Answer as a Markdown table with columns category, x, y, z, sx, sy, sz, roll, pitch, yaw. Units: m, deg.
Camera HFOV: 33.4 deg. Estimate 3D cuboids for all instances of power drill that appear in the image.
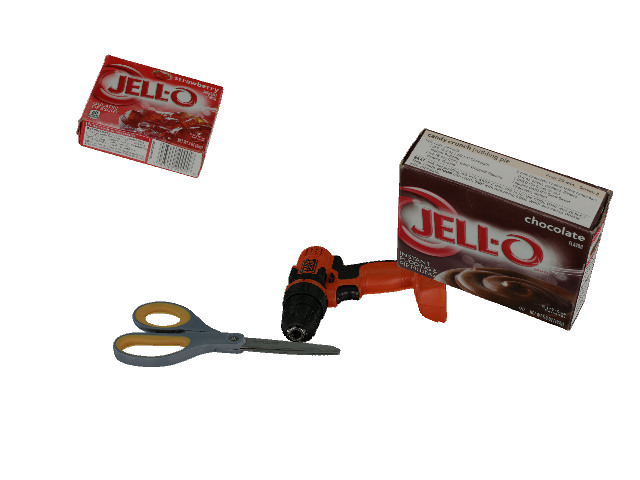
| category | x | y | z | sx | sy | sz | roll | pitch | yaw |
| --- | --- | --- | --- | --- | --- | --- | --- | --- | --- |
| power drill | 0.051 | 0.060 | 1.230 | 0.188 | 0.057 | 0.184 | 0 | 28 | 8 |

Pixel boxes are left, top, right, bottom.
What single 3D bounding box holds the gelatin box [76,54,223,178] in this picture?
| category | x | y | z | sx | sy | sz | roll | pitch | yaw |
| --- | --- | --- | --- | --- | --- | --- | --- | --- | --- |
| gelatin box | -0.120 | -0.089 | 0.757 | 0.089 | 0.073 | 0.030 | 16 | -43 | -7 |

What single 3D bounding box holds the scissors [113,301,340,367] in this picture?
| category | x | y | z | sx | sy | sz | roll | pitch | yaw |
| --- | --- | --- | --- | --- | --- | --- | --- | --- | --- |
| scissors | -0.090 | 0.084 | 0.985 | 0.201 | 0.016 | 0.096 | -4 | 33 | -11 |

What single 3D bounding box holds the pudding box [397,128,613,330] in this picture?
| category | x | y | z | sx | sy | sz | roll | pitch | yaw |
| --- | --- | --- | --- | --- | --- | --- | --- | --- | --- |
| pudding box | 0.100 | -0.006 | 0.602 | 0.114 | 0.039 | 0.090 | 19 | -35 | 18 |
